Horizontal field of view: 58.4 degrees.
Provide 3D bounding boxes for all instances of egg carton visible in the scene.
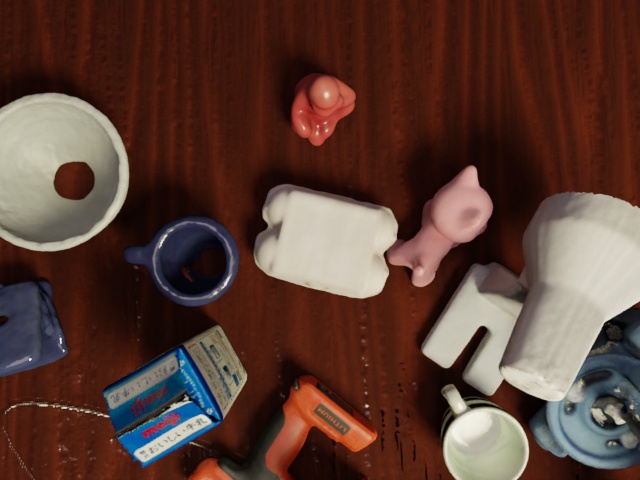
[{"bbox_3d":[0.006,0.002,0.629,0.150,0.069,0.107,12,87,0],"label":"egg carton"}]

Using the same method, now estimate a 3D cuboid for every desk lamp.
[{"bbox_3d":[0.211,0.066,0.556,0.118,0.213,0.203,33,87,1],"label":"desk lamp"}]

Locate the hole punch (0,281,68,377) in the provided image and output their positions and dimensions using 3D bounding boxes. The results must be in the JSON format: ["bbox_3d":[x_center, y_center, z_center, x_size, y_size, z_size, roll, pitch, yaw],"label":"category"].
[{"bbox_3d":[-0.343,0.097,0.608,0.108,0.091,0.101,-17,88,-1],"label":"hole punch"}]

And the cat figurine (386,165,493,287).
[{"bbox_3d":[0.133,-0.012,0.607,0.067,0.117,0.128,38,87,1],"label":"cat figurine"}]

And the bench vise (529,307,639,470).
[{"bbox_3d":[0.301,0.135,0.551,0.121,0.219,0.207,22,87,1],"label":"bench vise"}]

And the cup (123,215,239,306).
[{"bbox_3d":[-0.140,0.022,0.613,0.117,0.095,0.092,4,87,0],"label":"cup"}]

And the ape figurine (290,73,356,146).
[{"bbox_3d":[0.002,-0.151,0.624,0.078,0.092,0.076,-13,87,-1],"label":"ape figurine"}]

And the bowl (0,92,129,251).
[{"bbox_3d":[-0.282,-0.069,0.625,0.167,0.074,0.167,0,87,-1],"label":"bowl"}]
